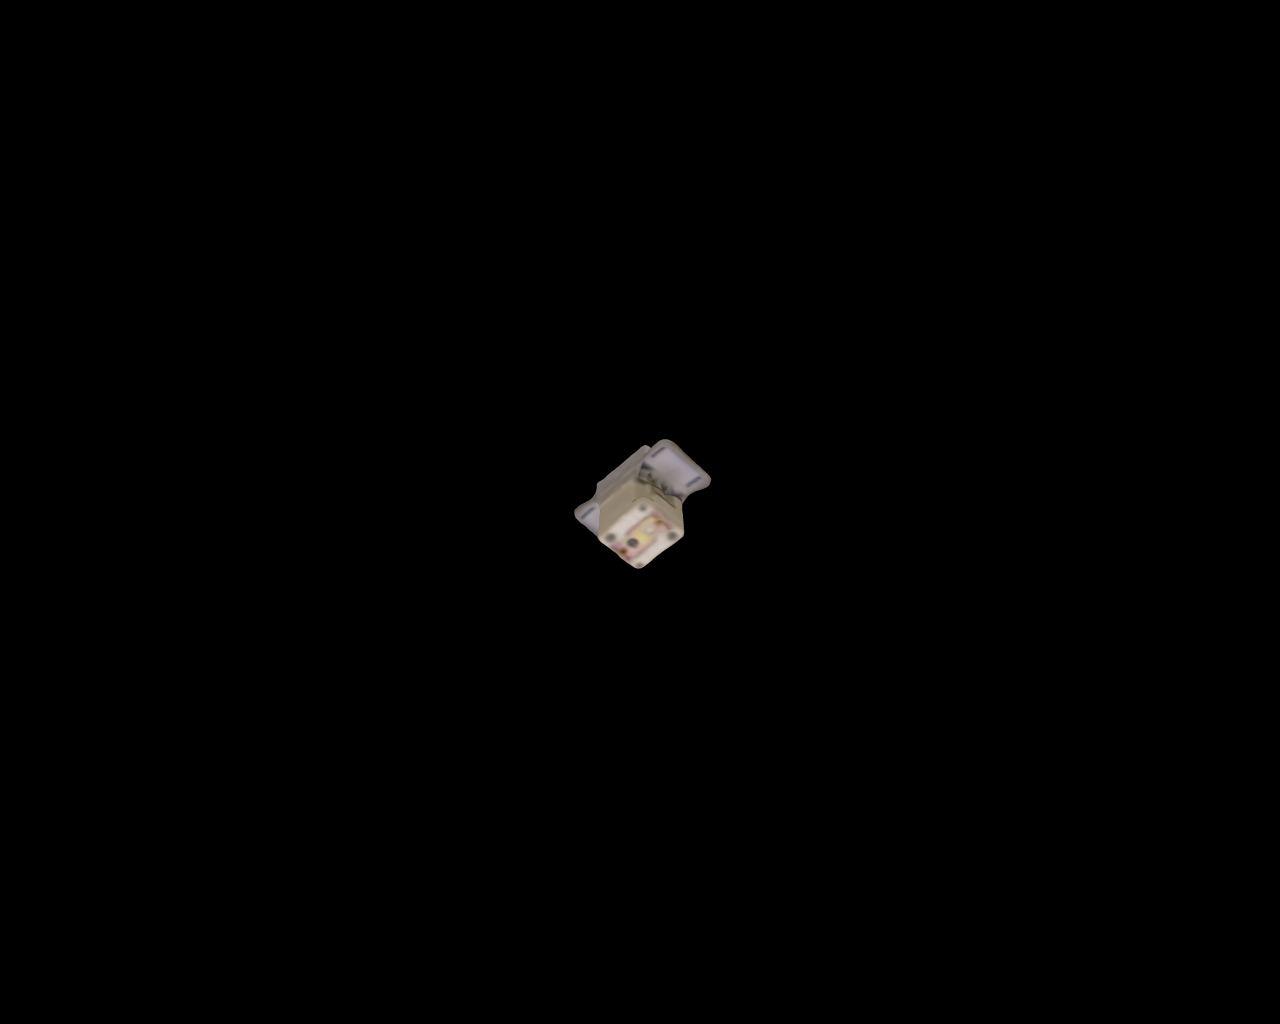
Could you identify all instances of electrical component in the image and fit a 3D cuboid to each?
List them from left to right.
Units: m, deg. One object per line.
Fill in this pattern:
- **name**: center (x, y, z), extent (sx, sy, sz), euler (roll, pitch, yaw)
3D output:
- **electrical component**: center (0.001, -0.003, 0.650), extent (0.042, 0.064, 0.081), euler (39, -62, -25)
